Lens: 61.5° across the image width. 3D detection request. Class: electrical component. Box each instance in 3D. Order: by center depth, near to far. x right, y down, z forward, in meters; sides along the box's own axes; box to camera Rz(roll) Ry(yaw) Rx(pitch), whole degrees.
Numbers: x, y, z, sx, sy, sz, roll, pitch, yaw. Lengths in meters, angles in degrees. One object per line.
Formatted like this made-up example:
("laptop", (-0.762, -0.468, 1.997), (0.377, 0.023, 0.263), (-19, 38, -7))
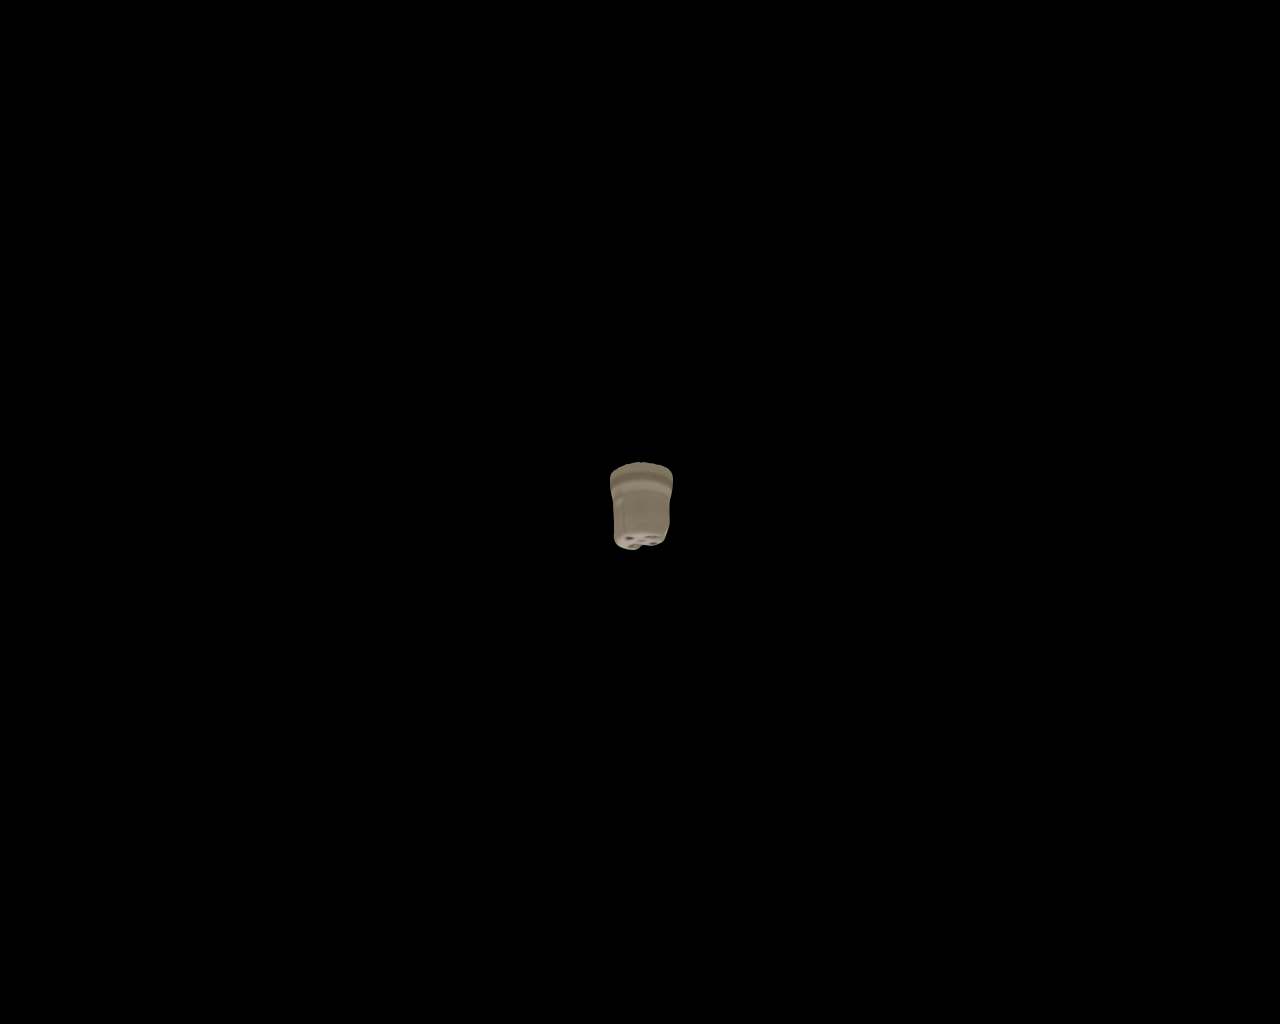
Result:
("electrical component", (0.001, -0.003, 0.650), (0.040, 0.046, 0.040), (0, -24, 0))
